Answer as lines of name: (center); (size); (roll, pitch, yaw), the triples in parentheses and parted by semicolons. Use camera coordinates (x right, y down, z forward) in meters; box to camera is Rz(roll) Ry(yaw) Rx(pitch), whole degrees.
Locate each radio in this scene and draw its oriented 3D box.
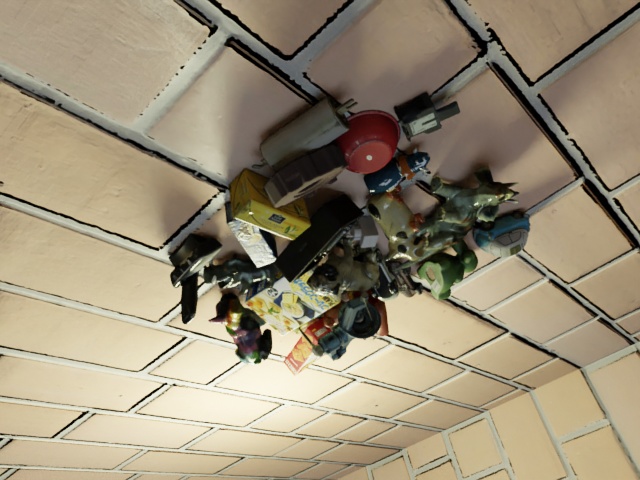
radio: (-0.003, -0.004, 1.278); (0.229, 0.073, 0.131); (-47, 171, 36)

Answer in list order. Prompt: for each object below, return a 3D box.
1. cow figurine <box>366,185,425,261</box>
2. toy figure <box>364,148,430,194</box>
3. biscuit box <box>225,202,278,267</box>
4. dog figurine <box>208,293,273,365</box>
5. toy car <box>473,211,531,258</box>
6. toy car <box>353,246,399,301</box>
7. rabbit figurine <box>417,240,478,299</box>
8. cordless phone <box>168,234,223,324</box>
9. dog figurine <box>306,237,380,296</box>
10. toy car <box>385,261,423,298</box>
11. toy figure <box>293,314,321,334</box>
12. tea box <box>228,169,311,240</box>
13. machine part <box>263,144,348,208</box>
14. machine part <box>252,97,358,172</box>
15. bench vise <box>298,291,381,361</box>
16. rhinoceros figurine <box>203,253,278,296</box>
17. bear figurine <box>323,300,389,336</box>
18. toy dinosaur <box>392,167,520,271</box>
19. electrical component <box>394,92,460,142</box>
cow figurine: (0.184, -0.029, 1.294); (0.127, 0.085, 0.194); (-28, 106, 38)
toy figure: (0.173, -0.155, 1.201); (0.154, 0.058, 0.064); (-24, 120, 18)
biscuit box: (-0.158, -0.015, 1.265); (0.059, 0.063, 0.202); (-18, 143, 6)
dog figurine: (-0.224, 0.251, 1.505); (0.109, 0.191, 0.219); (-17, 160, 12)
toy car: (0.516, -0.004, 1.490); (0.162, 0.103, 0.109); (-19, 145, 9)
toy car: (0.155, 0.089, 1.480); (0.074, 0.056, 0.201); (-18, 120, 24)
rabbit figurine: (0.386, 0.065, 1.552); (0.170, 0.121, 0.159); (-20, 142, -26)
cordless phone: (-0.292, 0.092, 1.256); (0.088, 0.184, 0.146); (24, 129, -35)
dog figurine: (0.066, 0.104, 1.358); (0.172, 0.190, 0.121); (30, 128, 2)
toy car: (0.237, 0.117, 1.568); (0.089, 0.053, 0.202); (1, 153, 27)
toy figure: (-0.056, 0.207, 1.581); (0.180, 0.082, 0.089); (-33, 128, 31)
tea box: (-0.109, -0.075, 1.174); (0.169, 0.098, 0.068); (19, 132, -40)
machine part: (-0.029, -0.127, 1.092); (0.179, 0.056, 0.179); (-29, 176, -2)
machine part: (-0.031, -0.203, 1.051); (0.243, 0.079, 0.079); (-31, 141, 20)
bench vise: (0.076, 0.219, 1.433); (0.224, 0.129, 0.240); (-15, 146, -21)
rhinoceros figurine: (-0.201, 0.085, 1.371); (0.190, 0.073, 0.112); (-7, 144, -11)
bear figurine: (0.102, 0.228, 1.621); (0.196, 0.120, 0.131); (-14, 131, -4)
toy dinosaur: (0.336, -0.046, 1.366); (0.192, 0.131, 0.404); (2, 147, -21)
electrical component: (0.218, -0.257, 1.092); (0.119, 0.048, 0.074); (-26, 143, 14)
